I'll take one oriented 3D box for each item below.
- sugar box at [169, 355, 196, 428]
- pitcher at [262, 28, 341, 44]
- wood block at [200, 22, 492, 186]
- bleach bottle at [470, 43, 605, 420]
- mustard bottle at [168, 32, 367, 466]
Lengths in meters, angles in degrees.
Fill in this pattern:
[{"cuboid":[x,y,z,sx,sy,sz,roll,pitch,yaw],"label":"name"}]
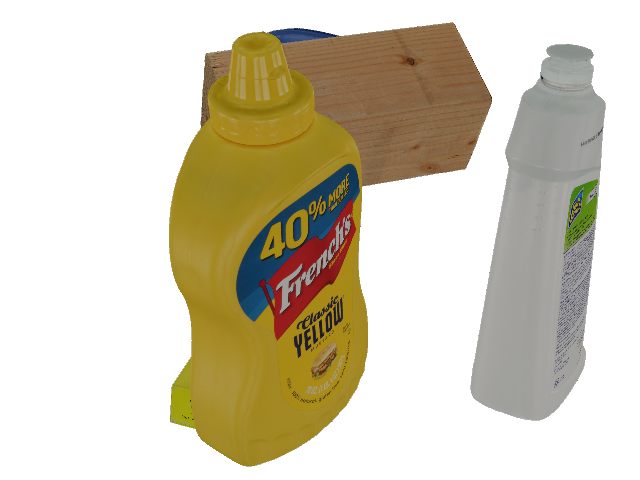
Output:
[{"cuboid":[-0.056,0.102,0.932,0.093,0.048,0.176,12,32,9],"label":"sugar box"},{"cuboid":[-0.017,-0.137,1.343,0.144,0.243,0.149,4,23,-16],"label":"pitcher"},{"cuboid":[0.017,-0.101,0.847,0.205,0.091,0.090,-10,-32,-16],"label":"wood block"},{"cuboid":[0.151,-0.008,0.706,0.068,0.251,0.102,16,33,24],"label":"bleach bottle"},{"cuboid":[-0.020,0.002,0.453,0.058,0.192,0.096,26,47,32],"label":"mustard bottle"}]
